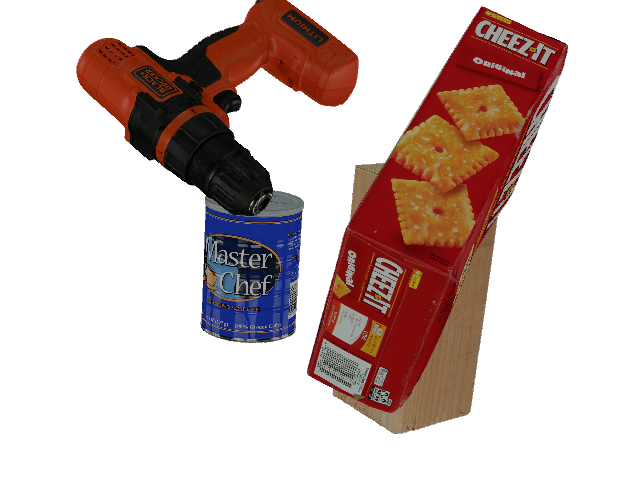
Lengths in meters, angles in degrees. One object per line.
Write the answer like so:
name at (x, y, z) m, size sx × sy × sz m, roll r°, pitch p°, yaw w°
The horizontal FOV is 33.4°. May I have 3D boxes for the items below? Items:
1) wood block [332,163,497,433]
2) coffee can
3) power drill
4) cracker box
wood block at (0.079, 0.044, 0.898) m, size 0.090 × 0.206 × 0.090 m, roll -7°, pitch 21°, yaw -37°
coffee can at (-0.072, 0.024, 1.120) m, size 0.103 × 0.140 × 0.103 m, roll 3°, pitch 15°, yaw -1°
power drill at (-0.058, -0.108, 0.795) m, size 0.184 × 0.057 × 0.187 m, roll 42°, pitch 47°, yaw 20°
cracker box at (0.076, -0.018, 0.682) m, size 0.072 × 0.213 × 0.164 m, roll 26°, pitch -37°, yaw 10°
